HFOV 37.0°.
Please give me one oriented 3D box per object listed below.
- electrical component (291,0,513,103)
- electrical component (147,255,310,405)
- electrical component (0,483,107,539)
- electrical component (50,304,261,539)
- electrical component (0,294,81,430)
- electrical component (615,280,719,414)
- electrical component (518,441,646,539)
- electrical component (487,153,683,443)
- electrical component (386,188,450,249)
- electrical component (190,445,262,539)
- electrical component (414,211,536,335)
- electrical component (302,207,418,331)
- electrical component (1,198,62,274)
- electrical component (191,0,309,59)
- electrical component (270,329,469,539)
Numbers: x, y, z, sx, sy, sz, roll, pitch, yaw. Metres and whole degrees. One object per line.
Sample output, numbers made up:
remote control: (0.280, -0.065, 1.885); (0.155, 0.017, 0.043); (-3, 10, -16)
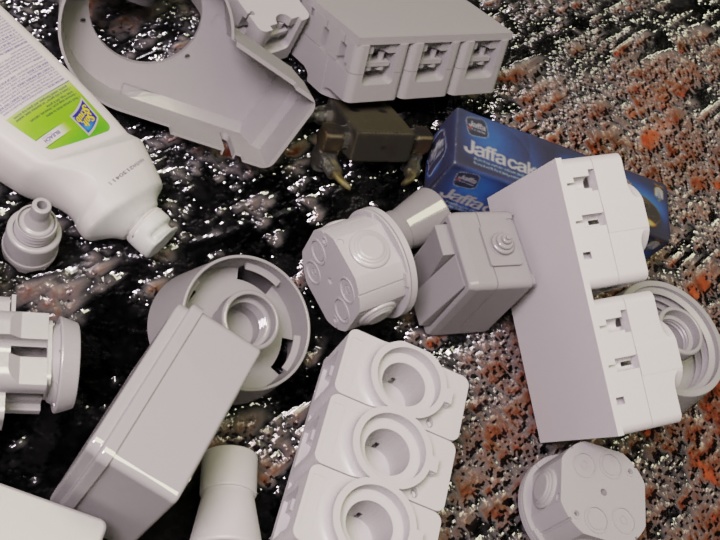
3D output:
electrical component: (0.032, -0.179, 0.866); (0.150, 0.061, 0.089); (-10, 40, -33)
electrical component: (-0.085, 0.039, 0.708); (0.099, 0.064, 0.099); (10, 70, -28)
electrical component: (-0.195, 0.166, 0.571); (0.100, 0.048, 0.099); (23, 54, -12)
electrical component: (-0.118, 0.091, 0.617); (0.056, 0.108, 0.108); (33, 52, -8)
electrical component: (-0.197, 0.055, 0.633); (0.057, 0.058, 0.078); (5, 59, -21)
electrical component: (0.232, 0.059, 0.837); (0.108, 0.060, 0.108); (12, 57, -19)
electrical component: (0.155, 0.161, 0.744); (0.080, 0.051, 0.080); (12, 57, -20)
electrical component: (0.159, 0.022, 0.760); (0.060, 0.105, 0.186); (-8, 82, -20)
electrical component: (0.031, -0.030, 0.806); (0.065, 0.044, 0.044); (-27, 76, -31)
electrical component: (-0.080, 0.139, 0.650); (0.044, 0.044, 0.065); (13, 52, -19)
electrical component: (0.078, 0.000, 0.775); (0.061, 0.096, 0.061); (-3, 63, -24)
electrical component: (0.000, 0.000, 0.749); (0.051, 0.080, 0.080); (-20, 72, -28)
electrical component: (-0.204, -0.025, 0.673); (0.035, 0.061, 0.035); (12, 57, -19)
electrical component: (-0.091, -0.207, 0.842); (0.050, 0.055, 0.089); (-28, 76, -35)
electrical component: (0.009, 0.124, 0.688); (0.089, 0.061, 0.150); (24, 54, -11)
